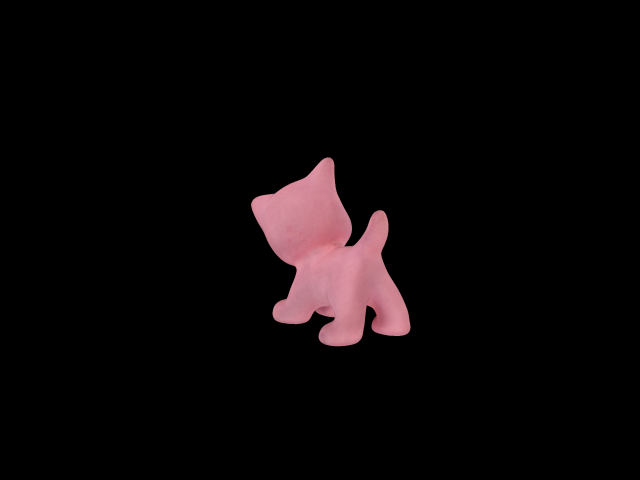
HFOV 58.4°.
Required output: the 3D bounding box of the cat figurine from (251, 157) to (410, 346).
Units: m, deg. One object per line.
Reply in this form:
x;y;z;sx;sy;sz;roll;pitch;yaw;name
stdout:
0.004;0.001;0.400;0.067;0.118;0.127;-5;9;-36;cat figurine
